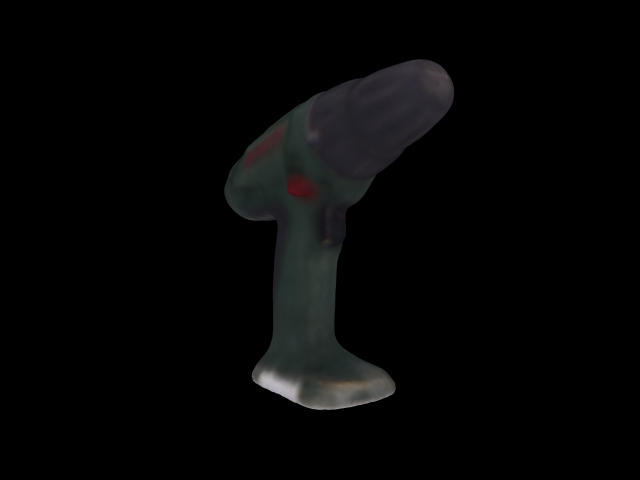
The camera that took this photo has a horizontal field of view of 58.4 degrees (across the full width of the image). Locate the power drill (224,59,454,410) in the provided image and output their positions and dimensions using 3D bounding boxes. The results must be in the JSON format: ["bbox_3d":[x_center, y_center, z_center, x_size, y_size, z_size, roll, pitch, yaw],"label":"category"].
[{"bbox_3d":[0.004,0.001,0.400,0.076,0.208,0.228,-2,3,-35],"label":"power drill"}]
